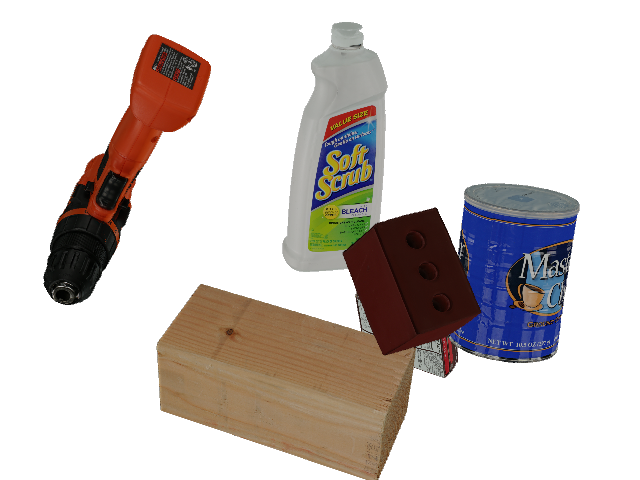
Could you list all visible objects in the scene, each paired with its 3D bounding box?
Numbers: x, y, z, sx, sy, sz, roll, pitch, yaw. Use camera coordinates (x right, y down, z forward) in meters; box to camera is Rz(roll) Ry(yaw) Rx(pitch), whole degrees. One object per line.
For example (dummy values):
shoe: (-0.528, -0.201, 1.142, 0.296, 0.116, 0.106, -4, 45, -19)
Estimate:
power drill: (-0.159, -0.058, 0.851, 0.057, 0.188, 0.184, 27, 33, -17)
coffee can: (0.175, 0.027, 0.976, 0.103, 0.140, 0.103, 4, 16, -1)
wood block: (-0.030, 0.123, 0.940, 0.206, 0.090, 0.090, 16, 41, 15)
pudding box: (0.099, 0.099, 1.214, 0.114, 0.090, 0.039, 16, 45, 28)
foam brick: (0.059, 0.028, 0.697, 0.052, 0.078, 0.051, -15, -14, -30)
bleach bottle: (0.014, -0.094, 1.079, 0.102, 0.251, 0.068, -5, 28, -12)
